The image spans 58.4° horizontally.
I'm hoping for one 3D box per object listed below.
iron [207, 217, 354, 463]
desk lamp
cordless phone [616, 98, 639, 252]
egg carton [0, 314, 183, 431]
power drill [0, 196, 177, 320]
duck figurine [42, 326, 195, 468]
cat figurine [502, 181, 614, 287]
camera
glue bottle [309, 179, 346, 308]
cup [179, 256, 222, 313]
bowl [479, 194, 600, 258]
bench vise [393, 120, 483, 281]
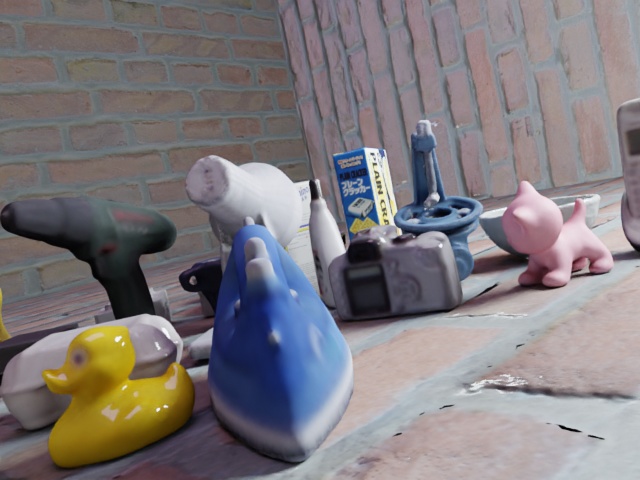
[{"bbox_3d":[-0.040,0.051,0.441,0.119,0.141,0.258,-12,4,-8],"label":"iron"},{"bbox_3d":[-0.088,0.008,0.677,0.117,0.213,0.203,-11,4,12],"label":"desk lamp"},{"bbox_3d":[0.426,-0.084,0.668,0.147,0.185,0.094,-9,5,32],"label":"cordless phone"},{"bbox_3d":[-0.203,0.116,0.526,0.150,0.069,0.107,-12,4,-8],"label":"egg carton"},{"bbox_3d":[-0.258,0.045,0.700,0.075,0.208,0.230,-10,4,27],"label":"power drill"},{"bbox_3d":[-0.147,0.103,0.415,0.105,0.086,0.077,-14,4,-25],"label":"duck figurine"},{"bbox_3d":[0.255,-0.011,0.638,0.128,0.118,0.067,-13,4,-23],"label":"cat figurine"},{"bbox_3d":[0.096,0.027,0.682,0.142,0.101,0.137,-10,4,25],"label":"camera"},{"bbox_3d":[0.007,0.003,0.776,0.037,0.173,0.078,-13,4,-16],"label":"glue bottle"},{"bbox_3d":[-0.131,0.072,0.777,0.118,0.095,0.091,-15,5,-44],"label":"cup"},{"bbox_3d":[0.319,-0.015,0.826,0.167,0.075,0.167,-12,4,1],"label":"bowl"},{"bbox_3d":[0.147,-0.053,0.822,0.122,0.220,0.207,-13,4,-16],"label":"bench vise"}]
